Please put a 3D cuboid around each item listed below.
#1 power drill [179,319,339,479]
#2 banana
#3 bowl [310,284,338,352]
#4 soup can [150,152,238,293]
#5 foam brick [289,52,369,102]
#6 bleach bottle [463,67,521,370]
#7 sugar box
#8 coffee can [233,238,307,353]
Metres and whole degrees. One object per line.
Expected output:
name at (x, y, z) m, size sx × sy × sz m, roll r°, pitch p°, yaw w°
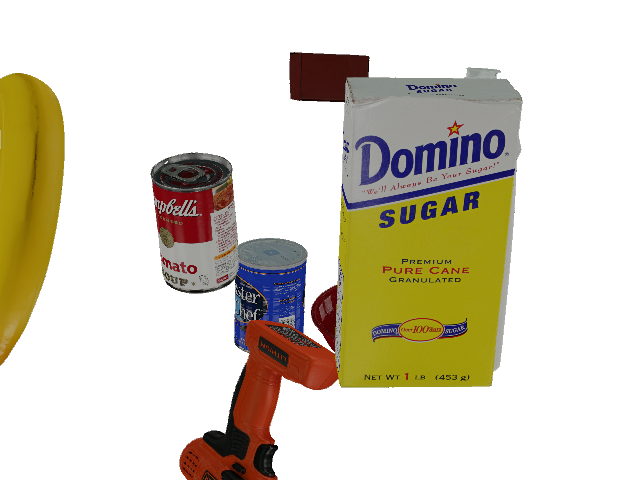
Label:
power drill at (-0.044, 0.181, 0.981) m, size 0.057 × 0.188 × 0.185 m, roll 15°, pitch 11°, yaw -47°
banana at (-0.174, -0.025, 0.619) m, size 0.037 × 0.198 × 0.070 m, roll 14°, pitch -33°, yaw -32°
bowl at (0.070, 0.102, 1.195) m, size 0.162 × 0.055 × 0.162 m, roll 0°, pitch 27°, yaw 0°
soup can at (-0.106, -0.015, 0.909) m, size 0.068 × 0.102 × 0.068 m, roll -1°, pitch 30°, yaw 0°
foam brick at (0.009, -0.176, 1.155) m, size 0.078 × 0.051 × 0.053 m, roll 0°, pitch 11°, yaw -14°
bleach bottle at (0.118, -0.019, 0.899) m, size 0.068 × 0.251 × 0.103 m, roll -4°, pitch 16°, yaw -30°
sugar box at (0.057, -0.002, 0.603) m, size 0.093 × 0.176 × 0.048 m, roll -1°, pitch 26°, yaw -4°
coffee can at (-0.072, 0.080, 1.522) m, size 0.103 × 0.140 × 0.103 m, roll 2°, pitch 22°, yaw -1°
